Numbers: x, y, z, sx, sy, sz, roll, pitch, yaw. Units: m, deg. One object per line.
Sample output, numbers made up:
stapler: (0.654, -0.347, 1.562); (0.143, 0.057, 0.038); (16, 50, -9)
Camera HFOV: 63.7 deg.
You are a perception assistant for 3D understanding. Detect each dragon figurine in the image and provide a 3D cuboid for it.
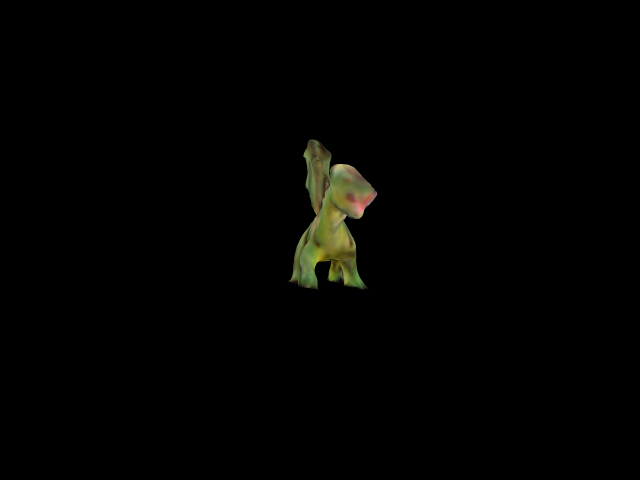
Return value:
dragon figurine: (0.003, -0.043, 0.850); (0.122, 0.242, 0.410); (0, 2, -15)
